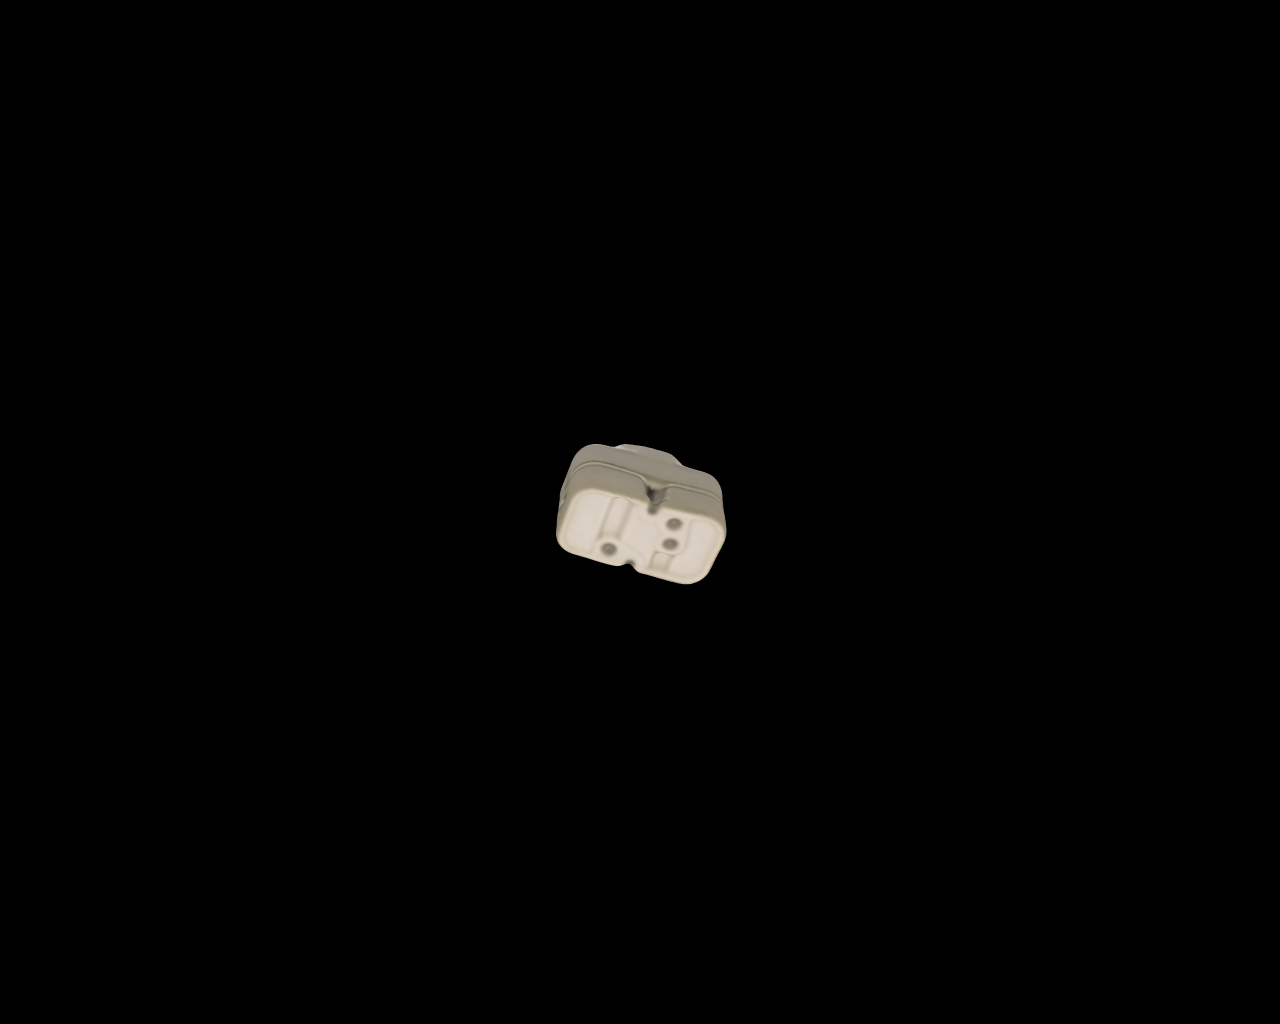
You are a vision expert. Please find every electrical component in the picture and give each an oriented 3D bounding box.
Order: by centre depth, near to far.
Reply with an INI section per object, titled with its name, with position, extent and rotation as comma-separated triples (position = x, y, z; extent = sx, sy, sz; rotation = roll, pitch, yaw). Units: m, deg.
[electrical component]
position = 0.001, -0.003, 0.650
extent = 0.095, 0.053, 0.059
rotation = 15, 36, -11
